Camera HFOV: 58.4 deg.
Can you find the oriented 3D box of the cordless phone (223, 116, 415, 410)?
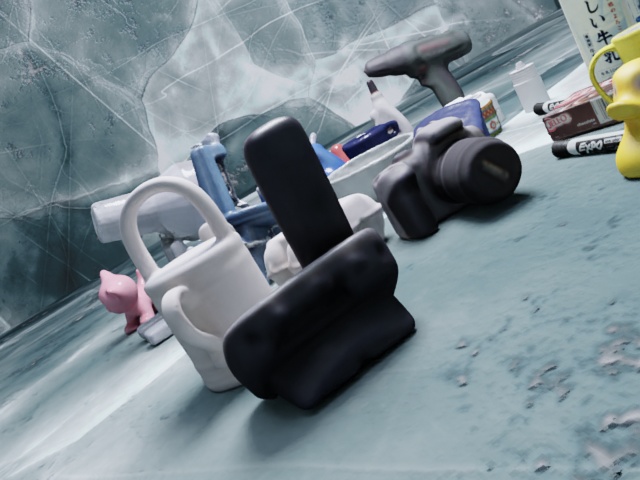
[{"bbox_3d":[-0.027,0.015,0.425,0.148,0.185,0.094,-35,13,-26],"label":"cordless phone"}]

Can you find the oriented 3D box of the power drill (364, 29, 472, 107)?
[{"bbox_3d":[0.235,-0.337,1.229,0.229,0.208,0.075,-30,12,0],"label":"power drill"}]

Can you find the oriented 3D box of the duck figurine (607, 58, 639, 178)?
[{"bbox_3d":[0.278,-0.112,0.475,0.105,0.086,0.077,-34,13,-22],"label":"duck figurine"}]

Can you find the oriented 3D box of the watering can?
[{"bbox_3d":[-0.112,0.031,0.537,0.101,0.194,0.172,-31,12,-9],"label":"watering can"}]

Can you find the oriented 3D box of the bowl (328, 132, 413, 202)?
[{"bbox_3d":[0.090,-0.098,0.896,0.167,0.075,0.167,-28,12,7],"label":"bowl"}]

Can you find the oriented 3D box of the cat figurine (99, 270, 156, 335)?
[{"bbox_3d":[-0.329,0.093,0.990,0.067,0.118,0.128,-25,13,21],"label":"cat figurine"}]

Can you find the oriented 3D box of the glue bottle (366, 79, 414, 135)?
[{"bbox_3d":[0.139,-0.250,1.181,0.078,0.173,0.037,-26,12,17],"label":"glue bottle"}]

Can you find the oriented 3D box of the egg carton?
[{"bbox_3d":[0.006,0.002,0.686,0.151,0.069,0.107,-38,14,-36],"label":"egg carton"}]

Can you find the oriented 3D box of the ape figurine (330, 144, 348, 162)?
[{"bbox_3d":[0.055,-0.162,1.213,0.078,0.092,0.076,-29,12,4],"label":"ape figurine"}]

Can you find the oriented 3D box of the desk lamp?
[{"bbox_3d":[-0.225,0.010,0.853,0.204,0.214,0.117,-35,13,-25],"label":"desk lamp"}]

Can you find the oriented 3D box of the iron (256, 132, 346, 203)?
[{"bbox_3d":[-0.038,-0.085,0.984,0.118,0.141,0.259,-19,16,41],"label":"iron"}]

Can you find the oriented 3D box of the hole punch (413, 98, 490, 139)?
[{"bbox_3d":[0.181,-0.132,0.780,0.108,0.091,0.101,-23,13,28],"label":"hole punch"}]

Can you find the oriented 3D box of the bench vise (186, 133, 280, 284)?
[{"bbox_3d":[-0.118,-0.036,0.773,0.121,0.220,0.207,-26,12,15],"label":"bench vise"}]

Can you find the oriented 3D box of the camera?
[{"bbox_3d":[0.138,-0.074,0.615,0.143,0.101,0.136,-31,12,-7],"label":"camera"}]

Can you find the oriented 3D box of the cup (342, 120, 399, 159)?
[{"bbox_3d":[0.110,-0.161,1.064,0.118,0.095,0.091,-32,12,-13],"label":"cup"}]
